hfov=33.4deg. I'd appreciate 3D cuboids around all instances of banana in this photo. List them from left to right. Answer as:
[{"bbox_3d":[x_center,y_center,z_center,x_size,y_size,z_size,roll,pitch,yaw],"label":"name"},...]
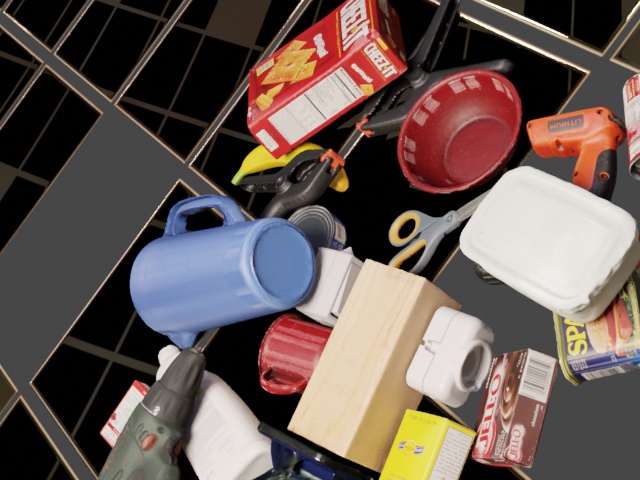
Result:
[{"bbox_3d":[-0.034,-0.101,1.417,0.198,0.037,0.069,5,86,41],"label":"banana"}]

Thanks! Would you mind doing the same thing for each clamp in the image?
[{"bbox_3d":[-0.042,-0.056,1.354,0.172,0.039,0.120,-26,53,37],"label":"clamp"},{"bbox_3d":[0.129,-0.211,1.344,0.210,0.036,0.164,-34,50,20],"label":"clamp"}]

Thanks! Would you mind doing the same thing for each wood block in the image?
[{"bbox_3d":[0.062,0.139,1.172,0.090,0.090,0.206,18,79,42],"label":"wood block"}]

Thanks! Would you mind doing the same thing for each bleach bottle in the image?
[{"bbox_3d":[-0.136,0.211,1.311,0.102,0.068,0.251,-48,45,8],"label":"bleach bottle"}]

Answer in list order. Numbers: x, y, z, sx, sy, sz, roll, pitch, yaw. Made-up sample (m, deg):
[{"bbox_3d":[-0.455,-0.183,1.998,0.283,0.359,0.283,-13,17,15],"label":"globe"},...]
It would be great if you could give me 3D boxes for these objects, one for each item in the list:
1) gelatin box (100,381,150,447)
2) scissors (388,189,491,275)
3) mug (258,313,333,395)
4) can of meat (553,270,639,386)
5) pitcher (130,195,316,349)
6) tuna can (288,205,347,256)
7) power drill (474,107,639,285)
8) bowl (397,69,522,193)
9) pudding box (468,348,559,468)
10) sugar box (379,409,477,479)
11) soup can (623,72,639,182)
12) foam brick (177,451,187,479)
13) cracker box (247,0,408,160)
[{"bbox_3d":[-0.239,0.241,1.397,0.073,0.030,0.089,34,90,42],"label":"gelatin box"},{"bbox_3d":[0.142,-0.031,1.223,0.202,0.016,0.096,-47,38,26],"label":"scissors"},{"bbox_3d":[-0.018,0.143,1.224,0.082,0.117,0.093,12,118,36],"label":"mug"},{"bbox_3d":[0.281,0.085,1.053,0.084,0.057,0.102,-17,57,28],"label":"can of meat"},{"bbox_3d":[-0.118,0.033,1.299,0.243,0.149,0.144,-14,32,50],"label":"pitcher"},{"bbox_3d":[-0.009,0.002,1.340,0.086,0.033,0.086,-18,57,30],"label":"tuna can"},{"bbox_3d":[0.255,-0.041,1.142,0.185,0.057,0.187,-8,64,34],"label":"power drill"},{"bbox_3d":[0.172,-0.117,1.246,0.162,0.055,0.162,-18,57,30],"label":"bowl"},{"bbox_3d":[0.190,0.169,1.061,0.090,0.039,0.113,144,147,-72],"label":"pudding box"},{"bbox_3d":[0.091,0.266,1.090,0.176,0.048,0.093,-65,18,-12],"label":"sugar box"},{"bbox_3d":[0.350,-0.118,1.099,0.069,0.068,0.102,-15,58,32],"label":"soup can"},{"bbox_3d":[-0.204,0.287,1.329,0.051,0.053,0.078,-36,48,17],"label":"foam brick"},{"bbox_3d":[0.004,-0.223,1.394,0.214,0.072,0.164,-33,30,21],"label":"cracker box"}]
